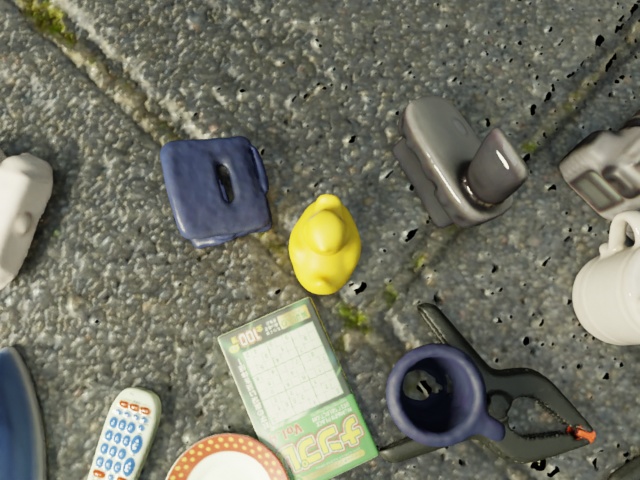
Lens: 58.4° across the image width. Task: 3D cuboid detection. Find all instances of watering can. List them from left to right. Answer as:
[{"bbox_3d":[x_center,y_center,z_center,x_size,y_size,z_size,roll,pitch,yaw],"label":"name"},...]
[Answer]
[{"bbox_3d":[0.327,0.053,0.526,0.101,0.194,0.173,-43,83,-7],"label":"watering can"}]

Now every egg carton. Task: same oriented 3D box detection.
[{"bbox_3d":[-0.347,-0.025,0.598,0.107,0.069,0.150,16,81,2],"label":"egg carton"}]

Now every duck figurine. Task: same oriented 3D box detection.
[{"bbox_3d":[0.005,0.002,0.587,0.077,0.086,0.104,6,80,1],"label":"duck figurine"}]

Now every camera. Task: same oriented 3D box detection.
[{"bbox_3d":[0.355,-0.083,0.597,0.137,0.101,0.143,-44,83,-7],"label":"camera"}]

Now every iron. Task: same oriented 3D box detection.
[{"bbox_3d":[-0.335,0.228,0.519,0.118,0.141,0.258,3,80,0],"label":"iron"}]

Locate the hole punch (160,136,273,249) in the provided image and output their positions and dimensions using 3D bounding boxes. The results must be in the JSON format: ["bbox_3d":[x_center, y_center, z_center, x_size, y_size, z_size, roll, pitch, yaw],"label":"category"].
[{"bbox_3d":[-0.104,-0.055,0.594,0.101,0.091,0.108,-16,81,-3],"label":"hole punch"}]

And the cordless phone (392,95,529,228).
[{"bbox_3d":[0.142,-0.092,0.554,0.094,0.185,0.147,-33,82,-5],"label":"cordless phone"}]

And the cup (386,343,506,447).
[{"bbox_3d":[0.118,0.153,0.558,0.117,0.095,0.092,30,81,5],"label":"cup"}]
